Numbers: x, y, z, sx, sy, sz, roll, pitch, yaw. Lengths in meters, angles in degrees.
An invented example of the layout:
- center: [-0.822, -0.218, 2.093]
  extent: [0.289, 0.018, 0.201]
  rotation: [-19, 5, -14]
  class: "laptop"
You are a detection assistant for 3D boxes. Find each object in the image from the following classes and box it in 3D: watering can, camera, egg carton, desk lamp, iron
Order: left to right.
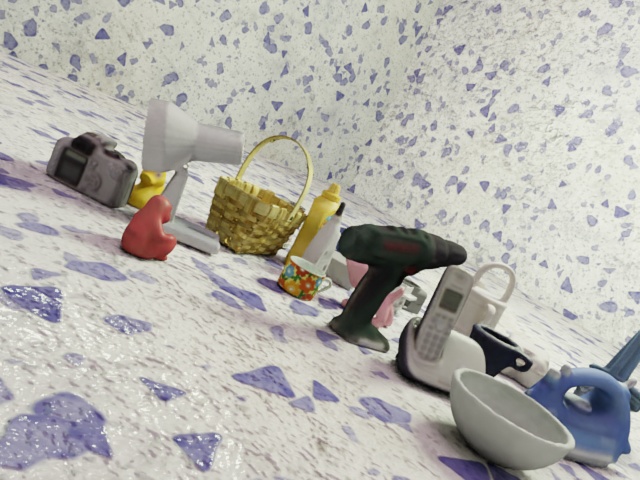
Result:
- center: [-0.385, -0.134, 1.032]
  extent: [0.143, 0.101, 0.137]
  rotation: [27, 10, 5]
  class: "camera"
- center: [-0.231, -0.114, 0.988]
  extent: [0.204, 0.213, 0.117]
  rotation: [23, 10, -17]
  class: "desk lamp"
- center: [0.359, 0.135, 1.275]
  extent: [0.101, 0.194, 0.172]
  rotation: [22, 11, -24]
  class: "watering can"
- center: [0.423, 0.252, 1.199]
  extent: [0.107, 0.069, 0.151]
  rotation: [29, 10, 18]
  class: "egg carton"
- center: [0.394, 0.255, 0.895]
  extent: [0.259, 0.141, 0.118]
  rotation: [21, 11, -29]
  class: "iron"

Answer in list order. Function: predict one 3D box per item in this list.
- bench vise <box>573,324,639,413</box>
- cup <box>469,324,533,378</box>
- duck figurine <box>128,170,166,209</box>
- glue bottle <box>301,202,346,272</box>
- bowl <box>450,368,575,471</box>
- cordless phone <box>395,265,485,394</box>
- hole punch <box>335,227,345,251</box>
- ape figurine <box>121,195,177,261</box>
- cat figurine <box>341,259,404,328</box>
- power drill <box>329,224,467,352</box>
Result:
- center: [0.563, 0.261, 1.069]
  extent: [0.121, 0.220, 0.208]
  rotation: [32, 11, 29]
  class: "bench vise"
- center: [0.303, 0.215, 1.004]
  extent: [0.117, 0.095, 0.092]
  rotation: [32, 11, 30]
  class: "cup"
- center: [-0.321, -0.106, 1.094]
  extent: [0.077, 0.086, 0.105]
  rotation: [27, 10, 5]
  class: "duck figurine"
- center: [0.010, 0.004, 1.117]
  extent: [0.037, 0.173, 0.078]
  rotation: [30, 10, 22]
  class: "glue bottle"
- center: [0.233, 0.243, 0.740]
  extent: [0.167, 0.075, 0.167]
  rotation: [26, 10, -4]
  class: "bowl"
- center: [0.211, 0.141, 0.884]
  extent: [0.148, 0.185, 0.094]
  rotation: [23, 10, -19]
  class: "cordless phone"
- center: [0.046, 0.017, 1.382]
  extent: [0.108, 0.091, 0.101]
  rotation: [33, 12, 35]
  class: "hole punch"
- center: [-0.244, -0.022, 0.834]
  extent: [0.077, 0.092, 0.076]
  rotation: [33, 12, 35]
  class: "ape figurine"
- center: [0.098, 0.086, 1.080]
  extent: [0.127, 0.118, 0.067]
  rotation: [30, 11, 23]
  class: "cat figurine"
- center: [0.113, 0.071, 0.931]
  extent: [0.230, 0.208, 0.075]
  rotation: [20, 11, -31]
  class: "power drill"
